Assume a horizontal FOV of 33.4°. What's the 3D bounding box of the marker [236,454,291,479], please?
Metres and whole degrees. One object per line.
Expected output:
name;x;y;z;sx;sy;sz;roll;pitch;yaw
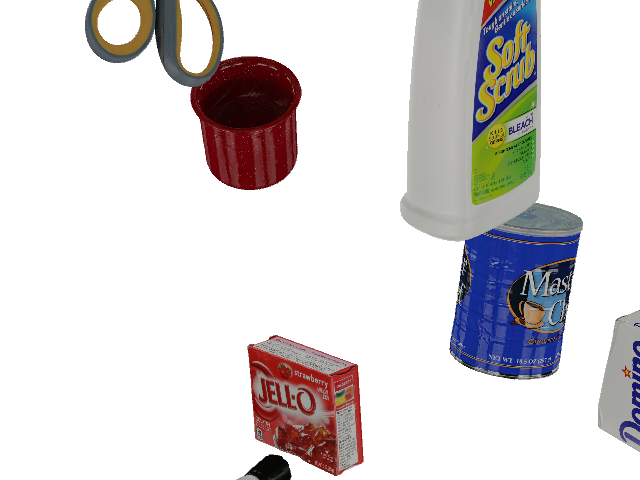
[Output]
marker;-0.052;0.136;0.524;0.020;0.020;0.120;0;15;33

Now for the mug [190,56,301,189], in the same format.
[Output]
mug;-0.061;-0.107;0.929;0.093;0.117;0.081;1;-39;3

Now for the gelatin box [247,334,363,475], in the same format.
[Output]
gelatin box;-0.012;0.112;0.736;0.030;0.073;0.089;-17;21;-40

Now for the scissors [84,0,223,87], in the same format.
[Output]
scissors;-0.115;-0.192;0.691;0.096;0.202;0.016;-9;-14;-22

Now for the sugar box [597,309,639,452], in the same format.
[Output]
sugar box;0.272;0.123;0.718;0.048;0.093;0.176;-15;29;-37

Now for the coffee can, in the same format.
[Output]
coffee can;0.178;0.042;0.978;0.103;0.140;0.103;5;16;-2

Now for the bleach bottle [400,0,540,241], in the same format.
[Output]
bleach bottle;0.099;-0.131;0.696;0.102;0.251;0.068;-25;35;-32
